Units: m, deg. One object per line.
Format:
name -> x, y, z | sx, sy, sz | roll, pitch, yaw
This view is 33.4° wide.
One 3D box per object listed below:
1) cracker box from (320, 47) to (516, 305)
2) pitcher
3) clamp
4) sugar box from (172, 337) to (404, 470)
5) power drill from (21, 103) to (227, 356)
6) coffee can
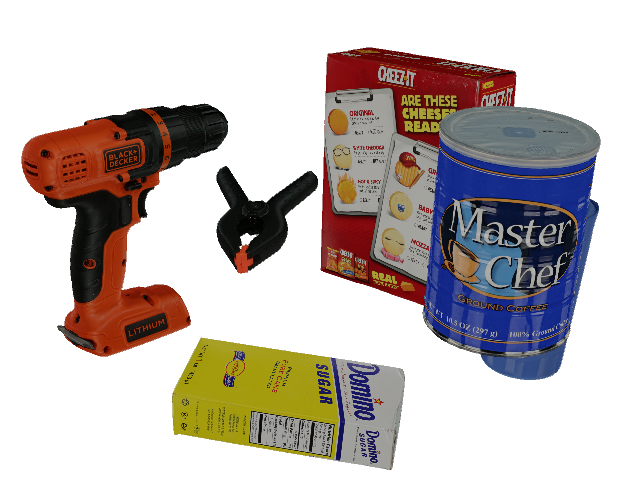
cracker box -> 0.085, -0.057, 0.966 | 0.164, 0.214, 0.071 | 18, 25, 37
pitcher -> 0.266, 0.056, 1.376 | 0.149, 0.243, 0.145 | 5, 23, 3
clamp -> -0.062, -0.030, 1.210 | 0.120, 0.039, 0.171 | -6, 43, 5
sugar box -> -0.023, 0.128, 0.857 | 0.176, 0.048, 0.093 | 5, 26, 7
power drill -> -0.148, -0.013, 0.864 | 0.184, 0.188, 0.057 | -18, 26, -40
coffee can -> 0.125, -0.008, 0.713 | 0.103, 0.140, 0.103 | 2, 25, -1
